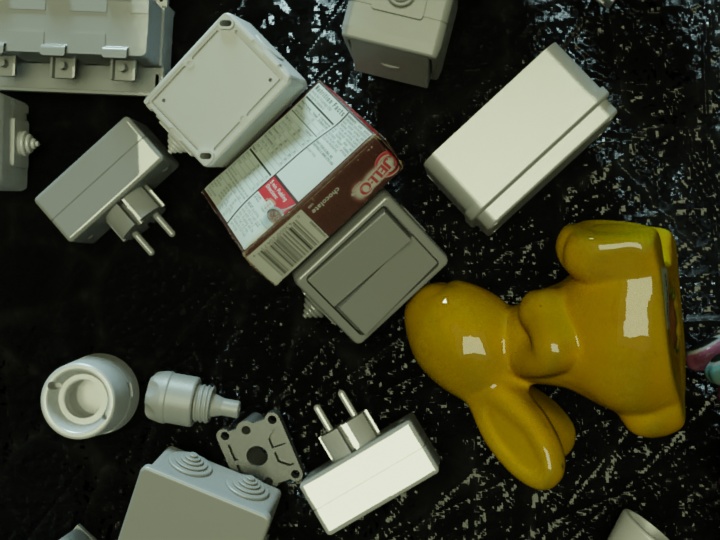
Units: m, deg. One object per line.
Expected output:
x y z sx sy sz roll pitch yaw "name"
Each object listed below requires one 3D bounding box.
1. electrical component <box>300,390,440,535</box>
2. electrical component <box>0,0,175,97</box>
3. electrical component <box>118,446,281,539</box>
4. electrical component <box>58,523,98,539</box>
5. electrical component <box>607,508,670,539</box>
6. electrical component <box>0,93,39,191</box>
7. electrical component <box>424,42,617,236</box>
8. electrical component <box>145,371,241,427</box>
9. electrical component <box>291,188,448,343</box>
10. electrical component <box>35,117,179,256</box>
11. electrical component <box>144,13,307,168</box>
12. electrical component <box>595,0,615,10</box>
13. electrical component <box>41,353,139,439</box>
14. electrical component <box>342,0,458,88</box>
-0.002 0.116 0.703 0.083 0.047 0.075 -31 87 4 "electrical component"
-0.191 -0.158 0.711 0.121 0.063 0.078 3 90 5 "electrical component"
-0.106 0.173 0.703 0.100 0.048 0.099 21 104 4 "electrical component"
-0.161 0.275 0.709 0.186 0.060 0.105 42 93 4 "electrical component"
0.168 0.193 0.693 0.044 0.044 0.065 37 97 4 "electrical component"
-0.265 -0.086 0.718 0.096 0.061 0.061 1 90 5 "electrical component"
0.101 -0.079 0.680 0.113 0.078 0.057 -43 84 3 "electrical component"
-0.111 0.088 0.718 0.061 0.035 0.035 9 91 3 "electrical component"
0.000 0.000 0.688 0.096 0.061 0.061 -43 106 4 "electrical component"
-0.155 -0.045 0.716 0.083 0.047 0.075 -41 87 3 "electrical component"
-0.090 -0.111 0.708 0.096 0.061 0.061 -45 86 11 "electrical component"
0.161 -0.206 0.693 0.066 0.048 0.055 36 100 3 "electrical component"
-0.181 0.085 0.718 0.055 0.047 0.055 0 90 5 "electrical component"
0.025 -0.156 0.677 0.062 0.096 0.061 14 91 4 "electrical component"
